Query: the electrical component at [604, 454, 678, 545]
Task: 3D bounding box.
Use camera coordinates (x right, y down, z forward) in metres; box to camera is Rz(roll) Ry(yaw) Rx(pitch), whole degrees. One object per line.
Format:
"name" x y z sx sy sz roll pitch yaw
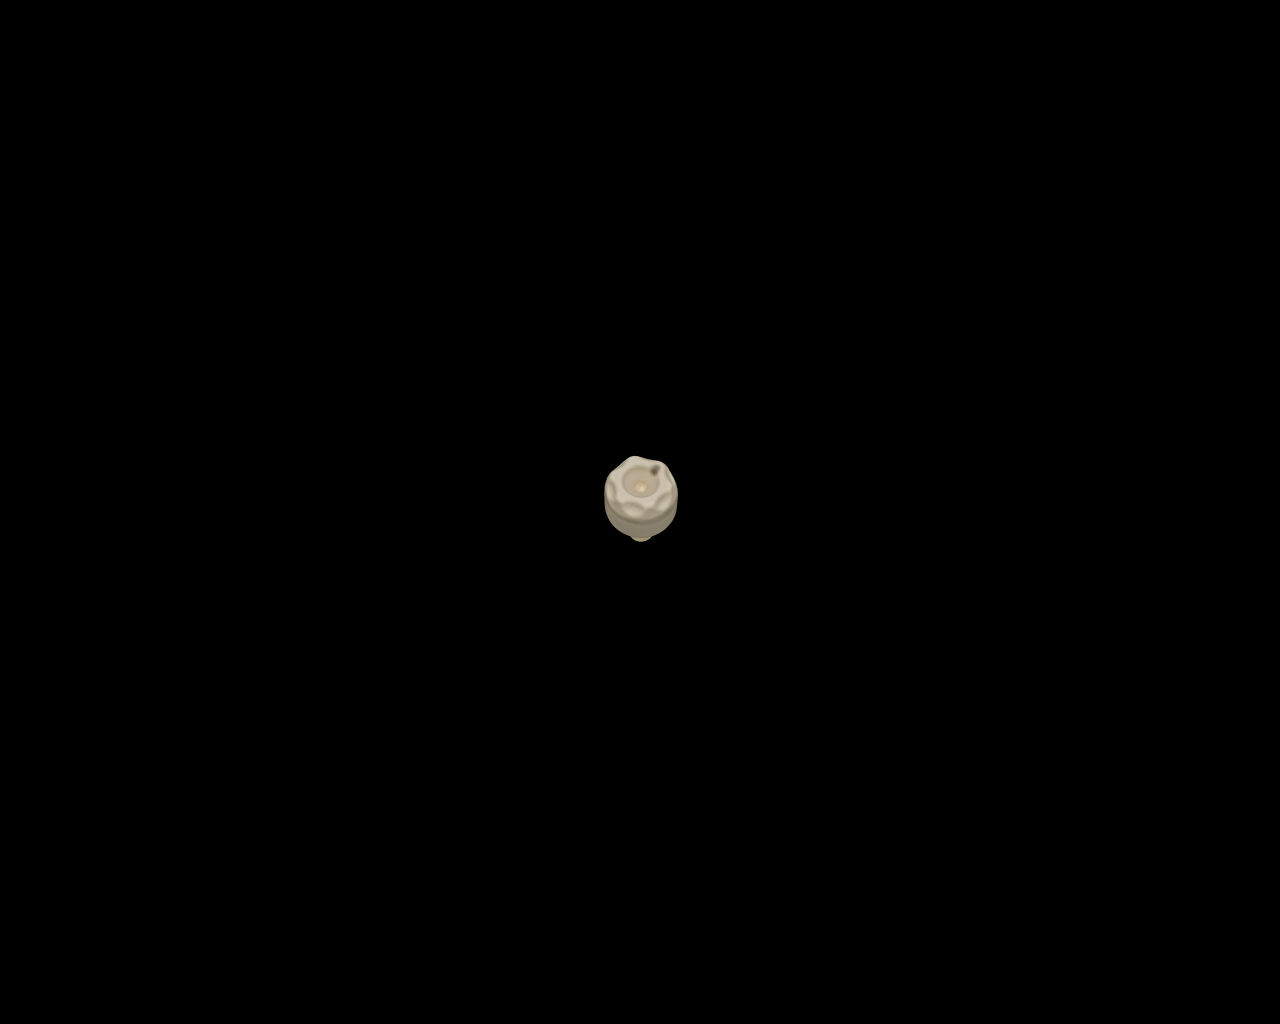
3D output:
"electrical component" 0.001 -0.003 0.650 0.043 0.043 0.062 0 -32 0
